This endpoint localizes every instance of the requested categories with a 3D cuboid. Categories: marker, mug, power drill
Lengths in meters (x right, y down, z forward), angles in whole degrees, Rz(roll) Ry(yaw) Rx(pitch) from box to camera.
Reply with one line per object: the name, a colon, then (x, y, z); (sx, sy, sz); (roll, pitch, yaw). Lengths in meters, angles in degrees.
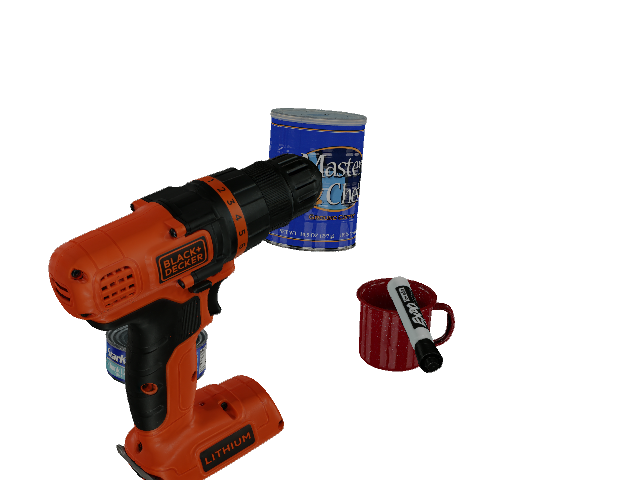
marker: (0.075, 0.067, 0.853); (0.020, 0.020, 0.121); (0, 28, -10)
mug: (0.099, 0.099, 1.244); (0.117, 0.081, 0.093); (-1, 23, -8)
power drill: (-0.069, 0.050, 0.664); (0.184, 0.188, 0.057); (-25, 35, -31)

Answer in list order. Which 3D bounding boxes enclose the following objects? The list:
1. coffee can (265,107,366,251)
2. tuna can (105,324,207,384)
coffee can: (-0.007, -0.067, 1.148); (0.103, 0.140, 0.103); (4, 12, -1)
tuna can: (-0.140, 0.095, 0.908); (0.086, 0.034, 0.086); (3, 14, -1)
